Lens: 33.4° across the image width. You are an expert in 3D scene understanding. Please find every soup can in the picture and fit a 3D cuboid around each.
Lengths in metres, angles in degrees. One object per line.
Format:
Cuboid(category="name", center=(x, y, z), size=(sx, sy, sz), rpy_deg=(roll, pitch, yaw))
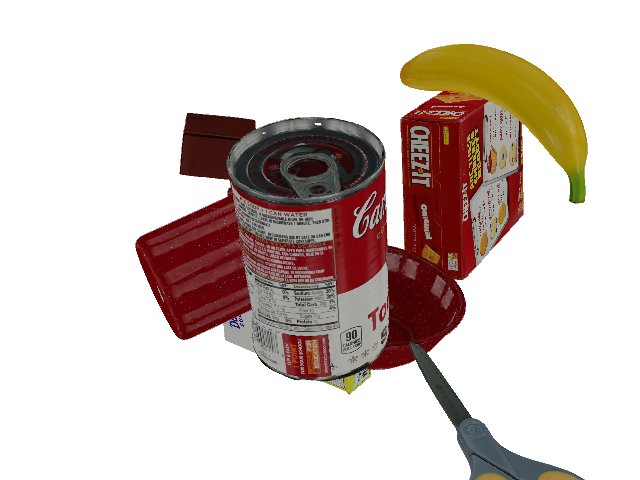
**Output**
Cuboid(category="soup can", center=(-0.003, 0.005, 0.482), size=(0.068, 0.102, 0.068), rpy_deg=(-3, 35, 2))

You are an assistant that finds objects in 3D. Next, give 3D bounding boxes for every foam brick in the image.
Cuboid(category="foam brick", center=(-0.110, -0.101, 1.153), size=(0.078, 0.051, 0.053), rpy_deg=(6, 31, -5))

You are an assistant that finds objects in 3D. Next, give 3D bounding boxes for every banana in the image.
Cuboid(category="banana", center=(0.131, -0.105, 0.789), size=(0.037, 0.070, 0.198), rpy_deg=(3, 31, -44))

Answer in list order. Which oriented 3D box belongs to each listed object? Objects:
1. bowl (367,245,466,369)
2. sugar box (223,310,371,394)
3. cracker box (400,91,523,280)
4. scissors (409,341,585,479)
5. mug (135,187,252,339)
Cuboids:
Cuboid(category="bowl", center=(0.044, 0.065, 0.940), size=(0.162, 0.055, 0.162), rpy_deg=(6, 30, -3))
Cuboid(category="sugar box", center=(-0.028, 0.091, 1.156), size=(0.176, 0.093, 0.048), rpy_deg=(22, 38, 33))
Cuboid(category="cracker box", center=(0.152, -0.074, 1.121), size=(0.072, 0.164, 0.213), rpy_deg=(5, 21, 26))
Cuboid(category="scissors", center=(0.114, 0.124, 0.649), size=(0.096, 0.016, 0.202), rpy_deg=(1, 32, -4))
Cuboid(category="mug", center=(-0.086, 0.016, 0.781), size=(0.081, 0.093, 0.117), rpy_deg=(-25, 25, -13))
